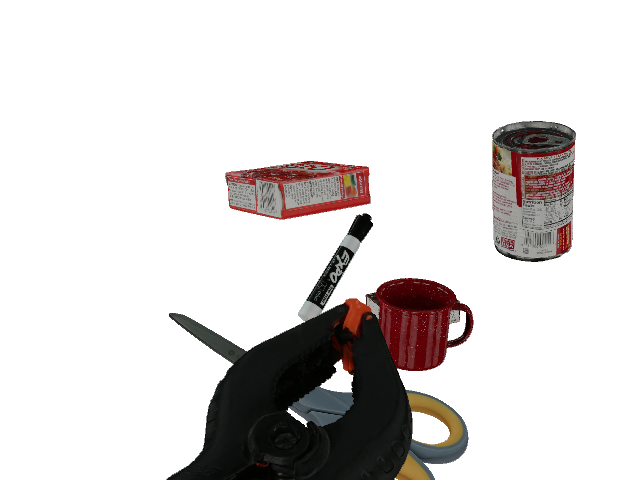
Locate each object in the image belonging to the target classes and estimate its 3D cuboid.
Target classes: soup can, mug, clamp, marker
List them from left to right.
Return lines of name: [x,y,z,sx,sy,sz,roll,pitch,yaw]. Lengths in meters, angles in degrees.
clamp: [-0.006,0.091,0.389,0.120,0.039,0.171,26,50,18]
marker: [0.016,0.025,1.017,0.020,0.121,0.020,28,-18,10]
mug: [0.121,0.099,1.249,0.117,0.081,0.093,-1,22,-7]
soup can: [0.179,-0.041,0.898,0.068,0.102,0.068,-4,25,2]

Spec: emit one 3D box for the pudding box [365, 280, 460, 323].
pudding box: [0.135,0.099,1.562,0.113,0.039,0.090,-13,22,-20]

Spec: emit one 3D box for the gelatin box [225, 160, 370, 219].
gelatin box: [-0.017,-0.038,0.769,0.073,0.030,0.089,-10,12,-28]

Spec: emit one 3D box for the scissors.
scissors: [0.005,0.086,0.633,0.096,0.016,0.202,-22,48,-34]
